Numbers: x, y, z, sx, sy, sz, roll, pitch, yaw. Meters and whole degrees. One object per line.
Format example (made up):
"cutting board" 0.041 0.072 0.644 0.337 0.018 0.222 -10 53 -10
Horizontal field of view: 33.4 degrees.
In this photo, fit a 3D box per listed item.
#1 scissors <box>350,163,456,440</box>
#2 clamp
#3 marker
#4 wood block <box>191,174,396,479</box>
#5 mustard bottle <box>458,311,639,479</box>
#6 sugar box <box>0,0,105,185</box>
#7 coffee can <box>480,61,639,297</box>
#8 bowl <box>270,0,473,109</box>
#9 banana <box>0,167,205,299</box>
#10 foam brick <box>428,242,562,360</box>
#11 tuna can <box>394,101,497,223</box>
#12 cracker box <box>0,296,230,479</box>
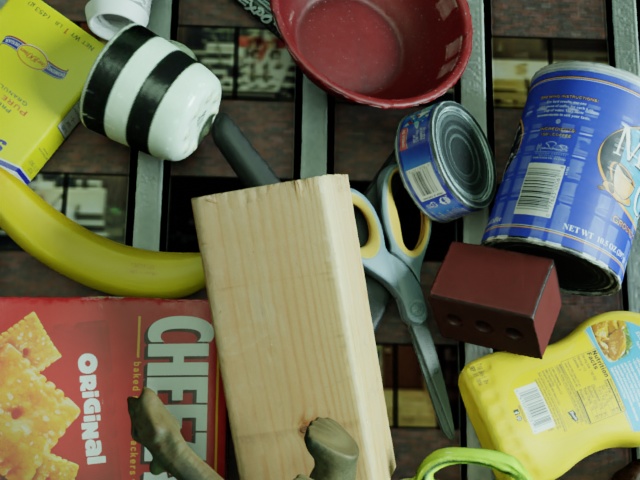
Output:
"scissors" 0.049 0.043 0.760 0.096 0.016 0.202 1 80 -26
"clamp" -0.005 0.001 0.782 0.164 0.036 0.210 7 77 -10
"marker" -0.048 -0.183 0.839 0.121 0.020 0.020 40 77 7
"wood block" -0.015 0.065 0.705 0.091 0.090 0.206 -9 92 12
"mustard bottle" 0.202 0.103 0.758 0.191 0.058 0.096 -19 70 -7
"sugar box" -0.240 -0.092 0.794 0.093 0.048 0.176 35 76 6
"coffee can" 0.184 -0.043 0.771 0.103 0.103 0.140 19 76 2
"bowl" 0.032 -0.161 0.807 0.162 0.055 0.162 7 68 -17
"banana" -0.157 0.002 0.765 0.197 0.037 0.070 17 99 -8
"foam brick" 0.122 0.041 0.743 0.078 0.053 0.051 11 57 28
"tuna can" 0.093 -0.058 0.780 0.034 0.085 0.086 -20 73 37
"cracker box" -0.169 0.123 0.729 0.213 0.072 0.164 1 76 -3
